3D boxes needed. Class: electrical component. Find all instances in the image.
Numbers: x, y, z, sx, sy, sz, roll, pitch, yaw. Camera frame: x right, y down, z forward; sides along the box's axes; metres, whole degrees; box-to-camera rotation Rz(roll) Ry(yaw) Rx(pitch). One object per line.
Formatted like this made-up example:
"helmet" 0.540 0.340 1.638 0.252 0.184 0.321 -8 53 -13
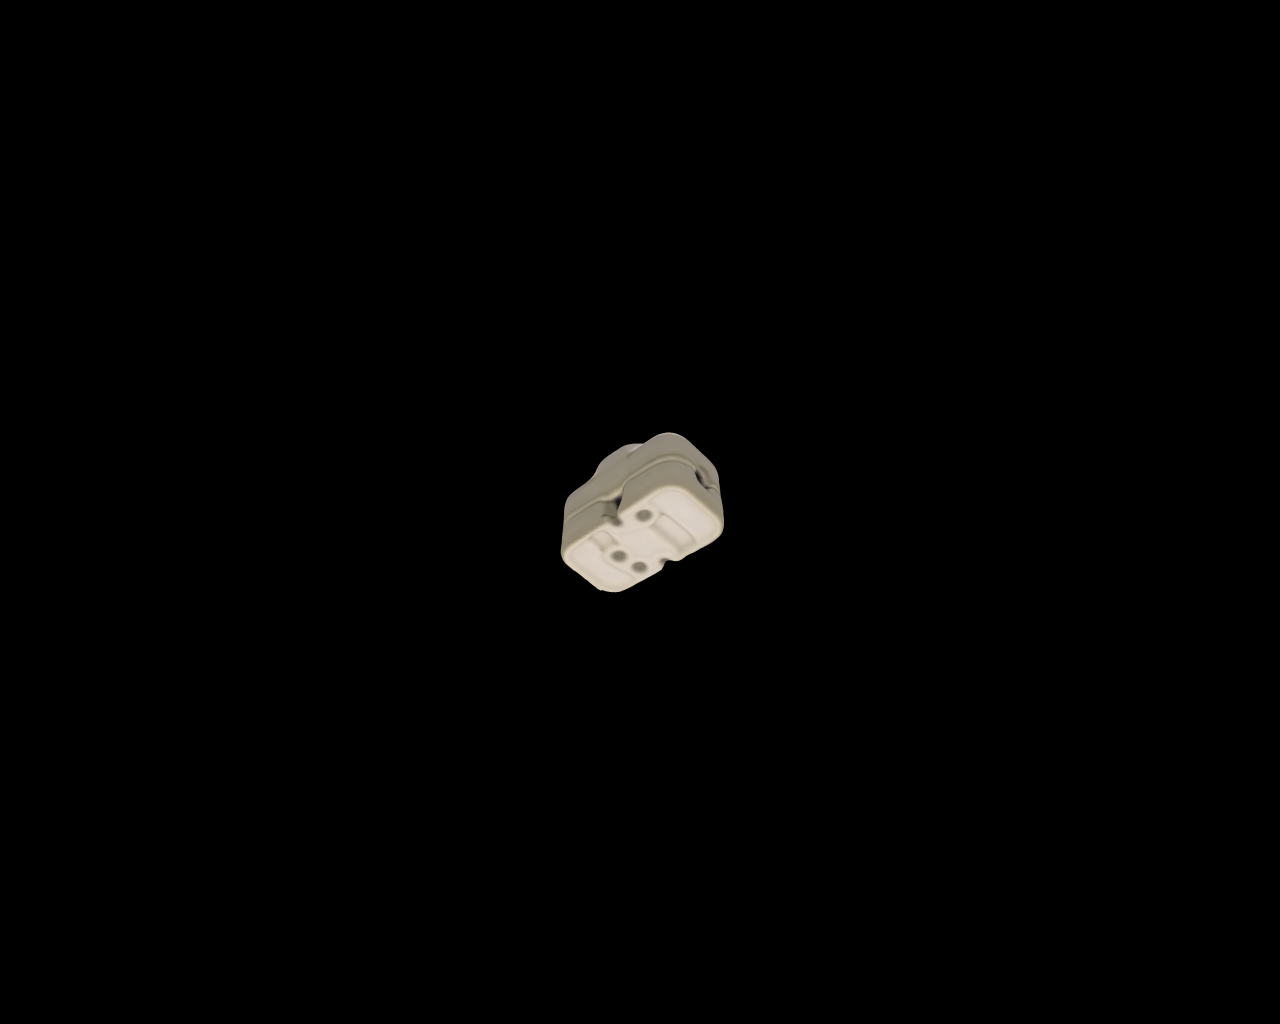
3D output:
"electrical component" 0.001 -0.003 0.650 0.095 0.059 0.053 -32 -54 27
